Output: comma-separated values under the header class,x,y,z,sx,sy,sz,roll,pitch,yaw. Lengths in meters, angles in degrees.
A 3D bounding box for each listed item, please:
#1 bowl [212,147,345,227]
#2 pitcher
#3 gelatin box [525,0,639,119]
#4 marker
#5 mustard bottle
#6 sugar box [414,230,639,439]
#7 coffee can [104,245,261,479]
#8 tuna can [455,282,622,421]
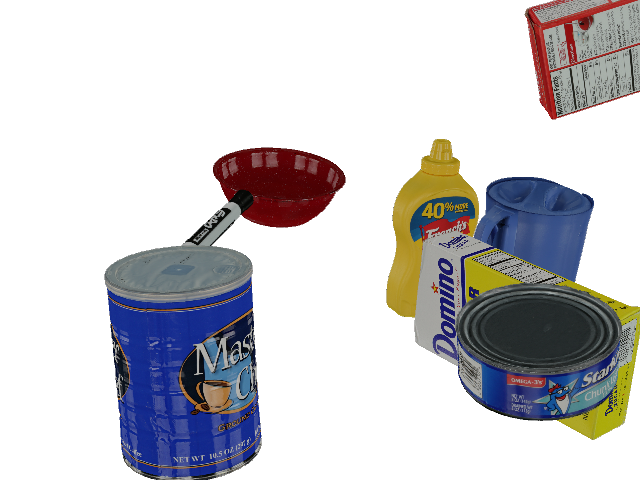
class,x,y,z,sx,sy,sz,roll,pitch,yaw
bowl,-0.052,-0.059,1.301,0.162,0.055,0.162,5,26,-3
pitcher,0.258,0.050,1.369,0.149,0.243,0.145,5,23,2
gelatin box,0.185,-0.128,0.703,0.089,0.073,0.030,-17,38,4
marker,-0.092,-0.013,0.949,0.020,0.020,0.121,0,29,28
mustard bottle,0.124,-0.015,1.155,0.096,0.192,0.058,-5,19,-20
sugar box,0.146,0.065,0.788,0.048,0.093,0.176,-17,29,-40
coffee can,-0.096,0.085,0.763,0.103,0.140,0.103,-2,17,0
tuna can,0.115,0.058,0.567,0.086,0.034,0.086,-4,27,2
